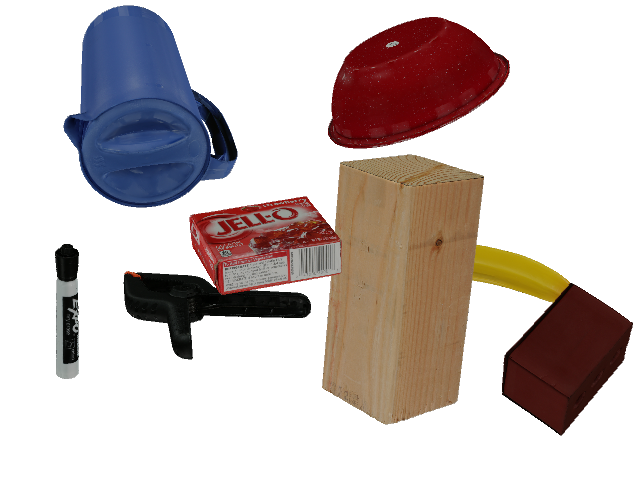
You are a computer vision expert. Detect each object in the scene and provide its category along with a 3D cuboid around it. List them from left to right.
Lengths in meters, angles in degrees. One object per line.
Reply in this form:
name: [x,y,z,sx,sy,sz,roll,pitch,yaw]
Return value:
marker: [-0.207,0.058,0.874,0.020,0.121,0.020,5,26,-3]
pitcher: [-0.190,-0.154,1.167,0.145,0.149,0.243,-23,40,4]
clamp: [-0.138,0.067,1.072,0.210,0.036,0.164,11,20,37]
gelatin box: [-0.038,0.001,0.732,0.089,0.030,0.073,-9,29,-17]
wood block: [0.069,0.039,0.916,0.090,0.206,0.090,-9,22,-39]
bowl: [0.071,-0.140,0.884,0.162,0.055,0.162,-21,25,10]
banana: [0.168,0.033,1.104,0.198,0.037,0.069,7,38,10]
foam brick: [0.166,0.080,0.720,0.051,0.078,0.053,33,-27,28]
